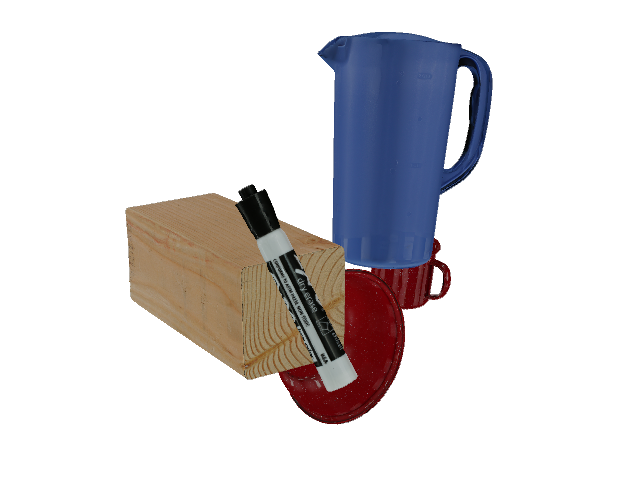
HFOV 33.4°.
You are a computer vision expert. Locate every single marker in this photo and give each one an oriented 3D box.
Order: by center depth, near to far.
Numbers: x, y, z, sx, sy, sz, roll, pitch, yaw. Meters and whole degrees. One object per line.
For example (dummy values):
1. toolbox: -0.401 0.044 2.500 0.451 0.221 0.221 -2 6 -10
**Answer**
1. marker: -0.014 0.025 0.586 0.020 0.121 0.020 -26 1 0

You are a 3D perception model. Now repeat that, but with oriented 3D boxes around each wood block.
1. wood block: -0.074 0.030 0.869 0.090 0.090 0.206 -11 20 -32

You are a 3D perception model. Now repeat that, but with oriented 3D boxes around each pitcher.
1. pitcher: 0.084 -0.097 1.134 0.149 0.243 0.144 10 13 31

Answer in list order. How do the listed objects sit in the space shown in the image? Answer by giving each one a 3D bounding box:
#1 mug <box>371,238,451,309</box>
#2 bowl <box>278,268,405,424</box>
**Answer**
1. mug: 0.119 0.042 1.411 0.117 0.081 0.093 17 26 27
2. bowl: 0.005 0.100 1.069 0.162 0.162 0.055 0 -16 43
